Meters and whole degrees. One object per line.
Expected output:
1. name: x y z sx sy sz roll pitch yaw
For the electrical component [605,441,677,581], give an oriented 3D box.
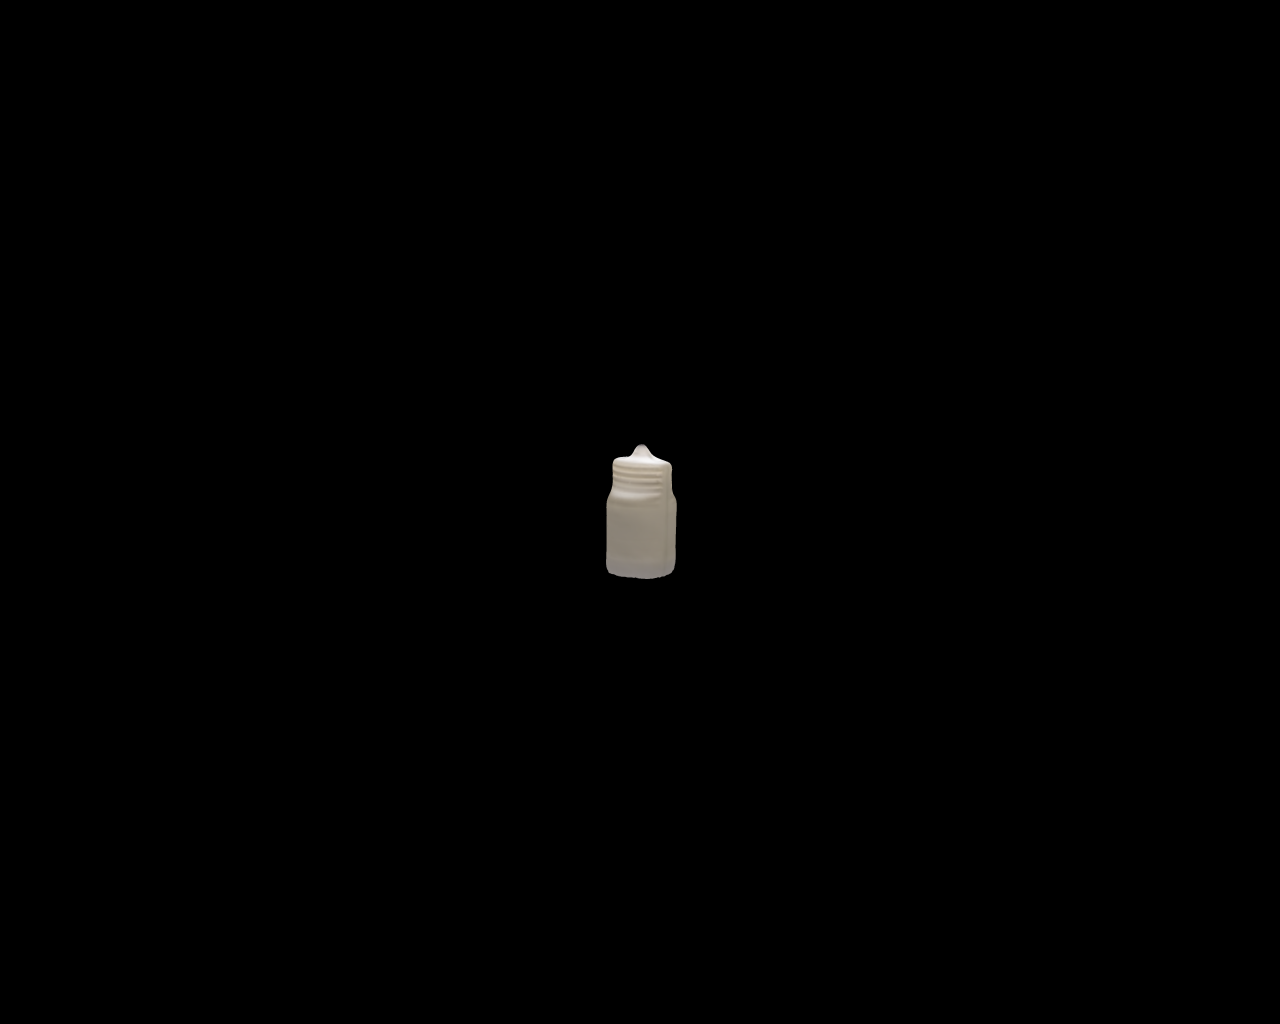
1. electrical component: 0.001 -0.003 0.650 0.043 0.080 0.043 0 11 0
